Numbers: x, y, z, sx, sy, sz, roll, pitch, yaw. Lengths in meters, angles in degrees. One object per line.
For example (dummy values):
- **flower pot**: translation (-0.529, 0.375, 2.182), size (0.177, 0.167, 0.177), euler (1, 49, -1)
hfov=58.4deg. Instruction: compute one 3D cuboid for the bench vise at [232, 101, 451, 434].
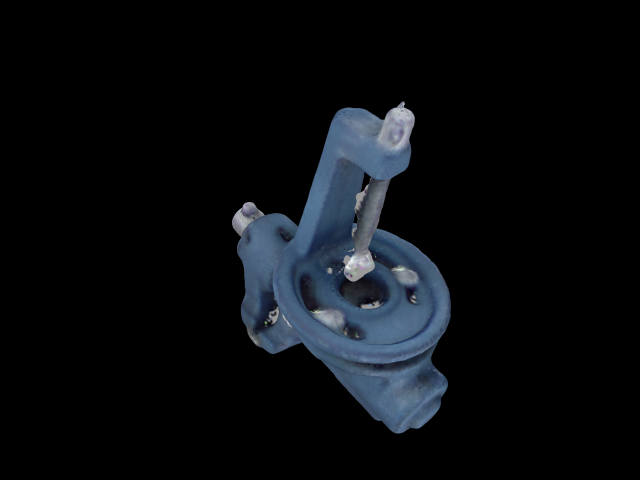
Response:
- **bench vise**: translation (-0.003, 0.007, 0.391), size (0.206, 0.220, 0.122), euler (17, 35, 26)
